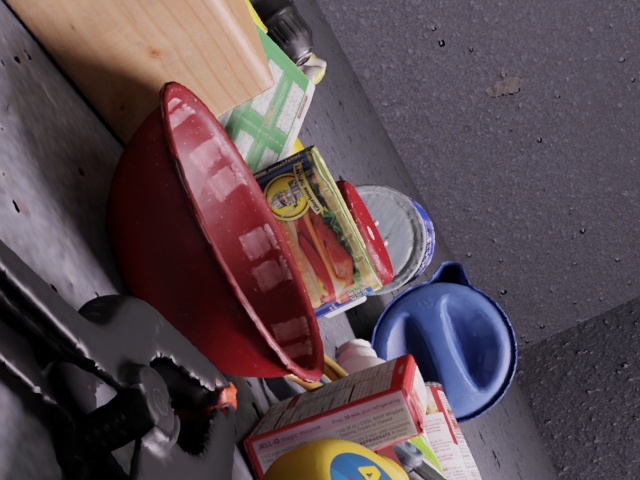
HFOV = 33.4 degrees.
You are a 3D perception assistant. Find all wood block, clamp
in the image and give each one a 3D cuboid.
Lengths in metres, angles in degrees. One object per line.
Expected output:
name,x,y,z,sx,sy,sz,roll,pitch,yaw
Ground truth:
wood block,-0.114,-0.152,0.538,0.206,0.090,0.091,55,12,-44
clamp,-0.066,0.070,0.352,0.164,0.036,0.210,68,9,17

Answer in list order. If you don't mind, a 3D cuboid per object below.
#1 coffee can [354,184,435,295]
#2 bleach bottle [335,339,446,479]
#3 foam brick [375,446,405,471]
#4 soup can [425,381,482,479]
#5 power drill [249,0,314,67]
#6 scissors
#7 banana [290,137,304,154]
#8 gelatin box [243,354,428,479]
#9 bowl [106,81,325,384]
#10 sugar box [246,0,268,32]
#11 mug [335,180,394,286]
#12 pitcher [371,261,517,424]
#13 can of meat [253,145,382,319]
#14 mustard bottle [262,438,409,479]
coffee can,0.057,0.000,1.046,0.103,0.103,0.140,65,9,5
bleach bottle,0.059,0.172,0.711,0.102,0.068,0.251,53,12,-44
foam brick,0.019,0.142,0.586,0.051,0.053,0.078,61,9,-16
soup can,0.081,0.169,0.821,0.102,0.068,0.068,69,10,24
power drill,-0.067,-0.196,0.865,0.184,0.057,0.187,52,-3,5
scissors,0.039,0.127,0.639,0.202,0.016,0.096,43,16,20
banana,-0.033,-0.082,0.970,0.197,0.037,0.069,58,11,-34
gelatin box,0.010,0.094,0.556,0.073,0.089,0.030,-37,105,-81
bowl,-0.057,0.006,0.523,0.162,0.055,0.162,61,9,-18
sugar box,-0.111,-0.192,0.700,0.093,0.048,0.176,30,-11,37
mug,-0.005,0.001,0.753,0.117,0.081,0.093,57,11,-35
pitcher,0.123,0.115,1.082,0.145,0.149,0.242,50,4,6
can of meat,-0.020,0.003,0.654,0.102,0.084,0.057,63,5,-10
mustard bottle,0.006,0.135,0.433,0.096,0.058,0.191,61,18,-4
